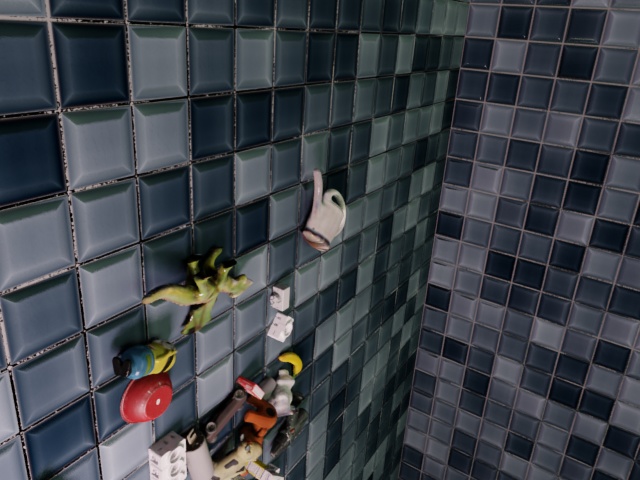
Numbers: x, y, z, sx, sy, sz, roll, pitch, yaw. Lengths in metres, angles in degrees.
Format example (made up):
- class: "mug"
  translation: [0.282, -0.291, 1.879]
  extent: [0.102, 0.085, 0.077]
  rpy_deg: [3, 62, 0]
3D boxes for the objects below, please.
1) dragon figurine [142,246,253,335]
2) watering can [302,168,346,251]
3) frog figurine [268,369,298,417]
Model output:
- class: "dragon figurine"
  translation: [-0.329, 0.164, 1.413]
  extent: [0.123, 0.238, 0.415]
  rpy_deg: [25, 31, 26]
- class: "watering can"
  translation: [0.006, -0.093, 1.847]
  extent: [0.104, 0.227, 0.342]
  rpy_deg: [16, -18, 29]
- class: "frog figurine"
  translation: [-0.148, 0.574, 1.939]
  extent: [0.122, 0.161, 0.136]
  rpy_deg: [-16, -9, 4]
